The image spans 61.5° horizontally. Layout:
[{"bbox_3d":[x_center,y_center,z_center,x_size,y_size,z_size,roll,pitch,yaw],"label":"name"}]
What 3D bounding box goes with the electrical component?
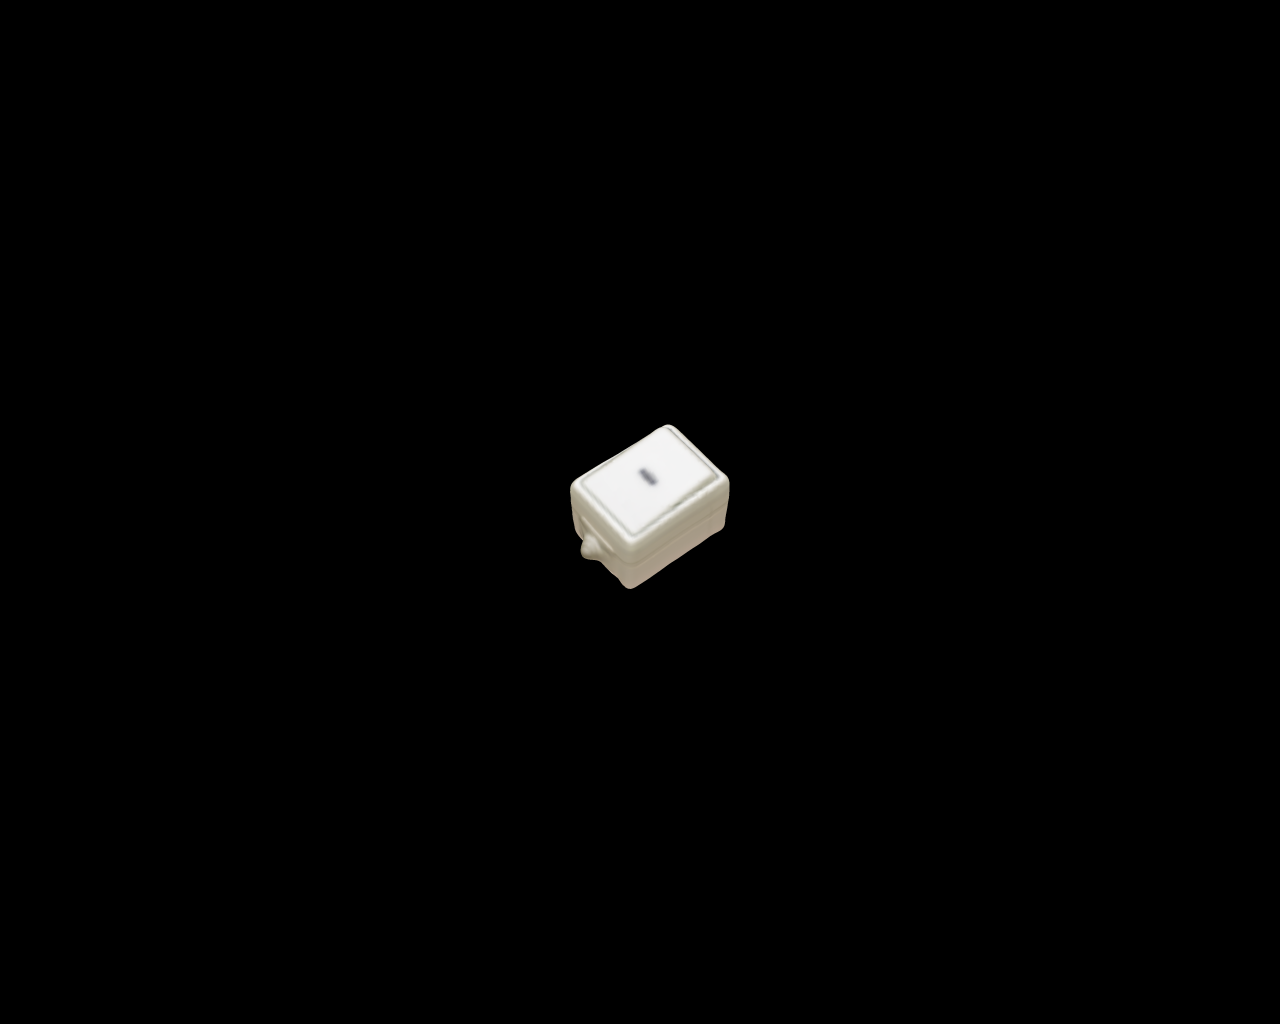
[{"bbox_3d":[0.001,-0.003,0.650,0.096,0.062,0.061,-33,-29,-21],"label":"electrical component"}]
